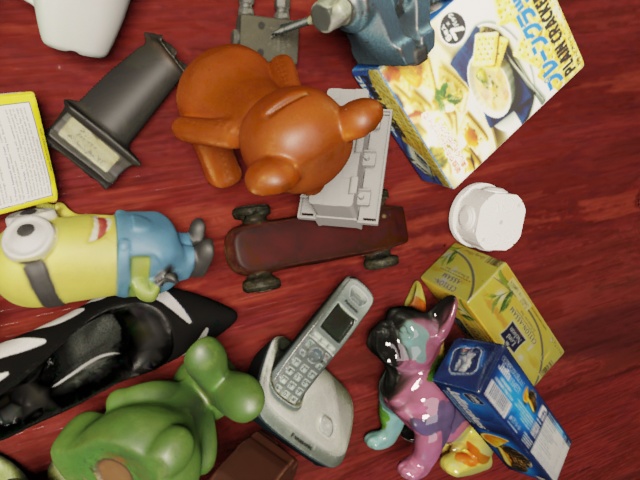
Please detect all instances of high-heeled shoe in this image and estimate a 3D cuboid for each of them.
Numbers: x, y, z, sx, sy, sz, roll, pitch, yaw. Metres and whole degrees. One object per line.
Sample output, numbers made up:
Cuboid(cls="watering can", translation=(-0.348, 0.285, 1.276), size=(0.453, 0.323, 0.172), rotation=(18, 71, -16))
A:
Cuboid(cls="high-heeled shoe", translation=(-0.184, 0.103, 0.467), size=(0.249, 0.145, 0.086), rotation=(-10, 108, -18))

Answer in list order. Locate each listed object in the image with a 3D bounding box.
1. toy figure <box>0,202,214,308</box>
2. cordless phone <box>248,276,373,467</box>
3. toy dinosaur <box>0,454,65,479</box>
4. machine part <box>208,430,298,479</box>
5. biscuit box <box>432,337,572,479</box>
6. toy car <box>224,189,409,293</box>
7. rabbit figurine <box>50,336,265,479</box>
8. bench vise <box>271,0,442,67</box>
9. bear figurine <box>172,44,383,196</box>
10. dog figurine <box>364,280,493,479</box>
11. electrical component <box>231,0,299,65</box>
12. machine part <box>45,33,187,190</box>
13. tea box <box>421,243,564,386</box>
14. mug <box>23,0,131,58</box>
Cuboid(cls="toy figure", translation=(-0.191, 0.017, 0.479), size=(0.180, 0.082, 0.089), rotation=(2, 101, -25))
Cuboid(cls="cordless phone", translation=(0.011, 0.140, 0.596), size=(0.184, 0.089, 0.146), rotation=(-50, 116, -9))
Cuboid(cls="toy dinosaur", translation=(-0.288, 0.298, 0.504), size=(0.471, 0.105, 0.198), rotation=(-3, 98, -31))
Cuboid(cls="machine part", translation=(-0.084, 0.274, 0.509), size=(0.056, 0.179, 0.179), rotation=(25, 94, 16))
Cuboid(cls="biscuit box", translation=(0.203, 0.187, 0.586), size=(0.202, 0.063, 0.059), rotation=(50, 62, -28))
Cuboid(cls="toy car", translation=(-0.001, -0.002, 0.567), size=(0.202, 0.053, 0.089), rotation=(-10, 87, -21))
Cuboid(cls="rabbit figurine", translation=(-0.130, 0.152, 0.495), size=(0.121, 0.170, 0.159), rotation=(44, 119, -2))
Cuboid(cls="bench vise", translation=(0.057, -0.278, 0.446), size=(0.224, 0.129, 0.240), rotation=(-31, 125, -19))
Cuboid(cls="bear figurine", translation=(-0.035, -0.082, 0.436), size=(0.120, 0.196, 0.131), rotation=(-40, 141, -11))
Cuboid(cls="dog figurine", translation=(0.139, 0.162, 0.642), size=(0.191, 0.109, 0.219), rotation=(4, 100, -23))
Cuboid(cls="electrical component", translation=(-0.053, -0.190, 0.513), size=(0.063, 0.021, 0.094), rotation=(-3, 106, -22))
Cuboid(cls="machine part", translation=(-0.174, -0.117, 0.474), size=(0.084, 0.039, 0.139), rotation=(38, 89, -18))
Cuboid(cls="tea box", translation=(0.211, 0.091, 0.656), size=(0.068, 0.098, 0.169), rotation=(-45, 114, -7))
Cuboid(cls="mug", translation=(-0.197, -0.202, 0.418), size=(0.109, 0.081, 0.107), rotation=(2, 111, -29))
